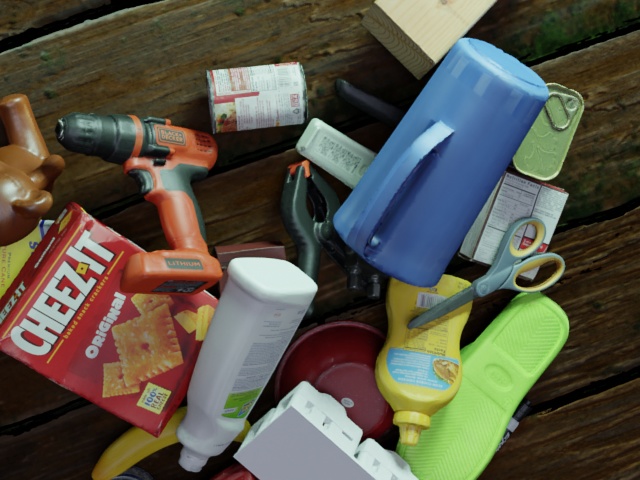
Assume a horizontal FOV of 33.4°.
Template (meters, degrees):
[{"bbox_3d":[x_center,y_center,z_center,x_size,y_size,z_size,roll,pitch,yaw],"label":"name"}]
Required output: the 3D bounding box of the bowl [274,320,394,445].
[{"bbox_3d":[0.029,0.177,1.222,0.162,0.055,0.162,-1,100,-7],"label":"bowl"}]

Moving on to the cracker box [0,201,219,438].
[{"bbox_3d":[-0.217,0.087,1.128,0.213,0.072,0.164,36,84,-28],"label":"cracker box"}]

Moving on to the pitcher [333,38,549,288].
[{"bbox_3d":[0.122,-0.079,1.090,0.144,0.149,0.243,22,114,-21],"label":"pitcher"}]

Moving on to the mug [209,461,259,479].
[{"bbox_3d":[-0.088,0.303,1.211,0.081,0.093,0.117,-33,143,8],"label":"mug"}]

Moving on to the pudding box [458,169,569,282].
[{"bbox_3d":[0.220,-0.018,1.216,0.090,0.039,0.113,18,95,-19],"label":"pudding box"}]

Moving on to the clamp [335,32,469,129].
[{"bbox_3d":[0.118,-0.124,1.188,0.164,0.036,0.210,-22,103,-7],"label":"clamp"}]

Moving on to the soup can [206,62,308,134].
[{"bbox_3d":[-0.068,-0.153,1.144,0.102,0.068,0.068,-7,101,-7],"label":"soup can"}]

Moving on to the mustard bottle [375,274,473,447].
[{"bbox_3d":[0.111,0.132,1.184,0.096,0.058,0.191,11,71,-3],"label":"mustard bottle"}]

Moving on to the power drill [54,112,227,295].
[{"bbox_3d":[-0.175,-0.040,1.086,0.184,0.057,0.187,5,66,-38],"label":"power drill"}]

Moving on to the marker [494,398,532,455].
[{"bbox_3d":[0.212,0.238,1.275,0.020,0.020,0.121,38,93,-12],"label":"marker"}]

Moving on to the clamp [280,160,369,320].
[{"bbox_3d":[-0.008,0.001,1.172,0.039,0.120,0.171,-16,102,41],"label":"clamp"}]

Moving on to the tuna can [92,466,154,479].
[{"bbox_3d":[-0.226,0.303,1.221,0.086,0.034,0.086,-1,100,-7],"label":"tuna can"}]

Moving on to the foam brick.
[{"bbox_3d":[-0.077,0.032,1.184,0.078,0.051,0.053,-5,98,-7],"label":"foam brick"}]

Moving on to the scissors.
[{"bbox_3d":[0.182,0.033,1.178,0.201,0.016,0.096,-11,103,-20],"label":"scissors"}]

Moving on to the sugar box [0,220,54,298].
[{"bbox_3d":[-0.327,0.024,1.153,0.176,0.048,0.093,3,100,-7],"label":"sugar box"}]

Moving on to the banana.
[{"bbox_3d":[-0.161,0.225,1.205,0.197,0.037,0.069,-7,78,-11],"label":"banana"}]

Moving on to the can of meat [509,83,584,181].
[{"bbox_3d":[0.239,-0.122,1.182,0.057,0.084,0.102,18,97,-11],"label":"can of meat"}]

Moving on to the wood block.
[{"bbox_3d":[0.151,-0.279,1.120,0.091,0.090,0.206,44,84,-3],"label":"wood block"}]

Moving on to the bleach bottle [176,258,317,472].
[{"bbox_3d":[-0.096,0.140,1.131,0.102,0.068,0.251,2,120,-51],"label":"bleach bottle"}]
